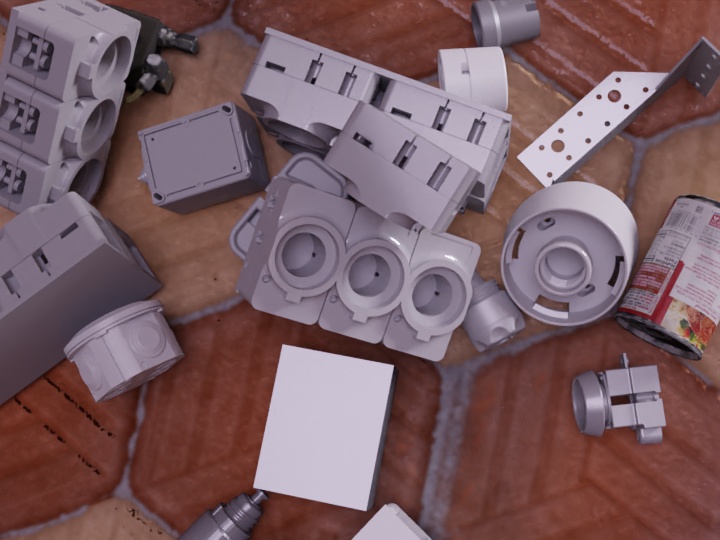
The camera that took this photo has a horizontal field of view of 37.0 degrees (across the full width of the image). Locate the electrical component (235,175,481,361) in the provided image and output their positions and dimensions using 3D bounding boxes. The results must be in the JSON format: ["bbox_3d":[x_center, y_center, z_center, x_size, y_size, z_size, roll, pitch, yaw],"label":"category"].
[{"bbox_3d":[0.000,0.000,0.765,0.150,0.062,0.089,17,95,-20],"label":"electrical component"}]

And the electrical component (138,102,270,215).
[{"bbox_3d":[-0.125,-0.083,0.837,0.096,0.061,0.061,-16,81,12],"label":"electrical component"}]

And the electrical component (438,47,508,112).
[{"bbox_3d":[0.086,-0.143,0.825,0.047,0.055,0.055,-7,80,1],"label":"electrical component"}]

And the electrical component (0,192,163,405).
[{"bbox_3d":[-0.257,0.029,0.802,0.186,0.105,0.060,-36,69,-1],"label":"electrical component"}]

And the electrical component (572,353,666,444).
[{"bbox_3d":[0.186,0.095,0.779,0.055,0.048,0.066,-6,80,-2],"label":"electrical component"}]

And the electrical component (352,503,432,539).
[{"bbox_3d":[0.043,0.249,0.760,0.150,0.061,0.089,43,87,11],"label":"electrical component"}]

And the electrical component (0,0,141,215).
[{"bbox_3d":[-0.221,-0.119,0.803,0.062,0.089,0.150,26,117,9],"label":"electrical component"}]

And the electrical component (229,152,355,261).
[{"bbox_3d":[-0.049,-0.036,0.818,0.054,0.059,0.095,39,86,10],"label":"electrical component"}]

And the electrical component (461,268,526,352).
[{"bbox_3d":[0.092,0.026,0.801,0.043,0.043,0.062,-29,78,1],"label":"electrical component"}]

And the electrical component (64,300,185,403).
[{"bbox_3d":[-0.176,0.060,0.807,0.080,0.080,0.051,-29,84,1],"label":"electrical component"}]

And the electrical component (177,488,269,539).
[{"bbox_3d":[-0.099,0.192,0.796,0.078,0.040,0.040,-44,79,-2],"label":"electrical component"}]

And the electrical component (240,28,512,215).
[{"bbox_3d":[0.013,-0.103,0.799,0.186,0.105,0.060,21,84,9],"label":"electrical component"}]

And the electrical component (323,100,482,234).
[{"bbox_3d":[0.026,-0.064,0.713,0.089,0.050,0.055,33,99,7],"label":"electrical component"}]

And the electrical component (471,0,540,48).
[{"bbox_3d":[0.113,-0.193,0.838,0.046,0.040,0.040,-12,80,-1],"label":"electrical component"}]

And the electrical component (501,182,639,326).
[{"bbox_3d":[0.152,-0.010,0.787,0.099,0.064,0.099,5,110,14],"label":"electrical component"}]
